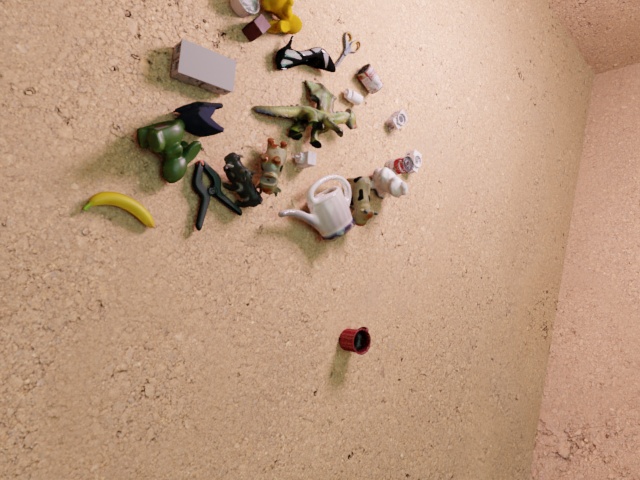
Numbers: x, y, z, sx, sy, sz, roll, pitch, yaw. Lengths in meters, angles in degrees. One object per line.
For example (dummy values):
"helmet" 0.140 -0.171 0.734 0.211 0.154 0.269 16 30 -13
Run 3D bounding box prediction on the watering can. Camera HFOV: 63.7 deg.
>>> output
"watering can" 0.006 -0.092 1.818 0.353 0.103 0.222 -37 110 -37

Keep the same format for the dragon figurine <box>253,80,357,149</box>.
"dragon figurine" -0.033 -0.474 1.852 0.408 0.120 0.248 21 54 -23

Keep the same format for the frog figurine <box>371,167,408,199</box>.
"frog figurine" 0.280 -0.228 2.033 0.125 0.159 0.135 -50 117 -33
